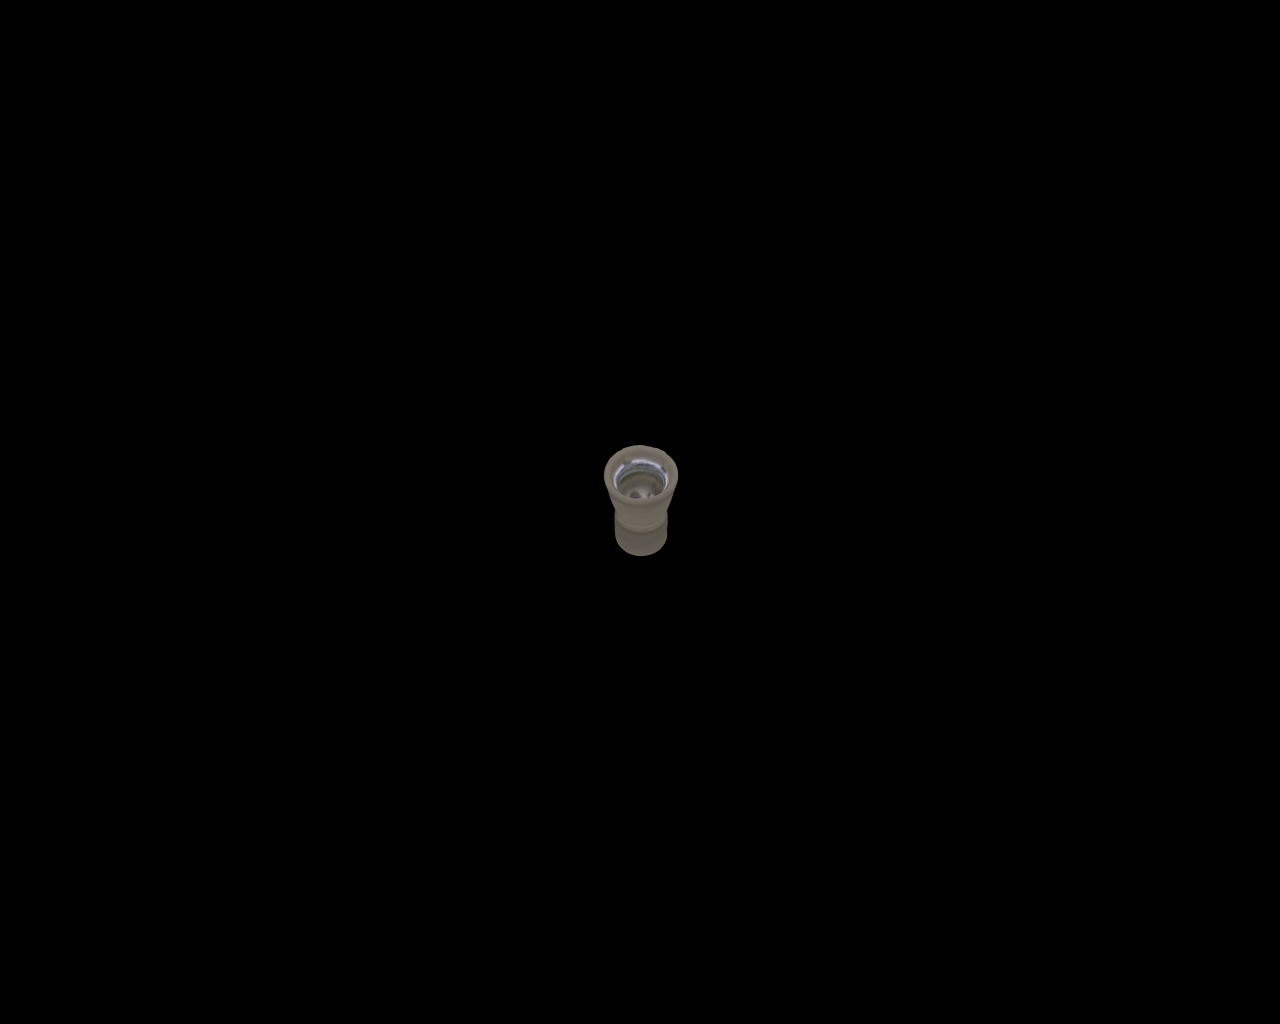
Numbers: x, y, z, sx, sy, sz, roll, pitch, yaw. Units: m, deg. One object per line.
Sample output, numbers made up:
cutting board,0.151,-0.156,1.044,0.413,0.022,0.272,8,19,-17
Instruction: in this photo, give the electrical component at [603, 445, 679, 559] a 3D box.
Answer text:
electrical component,0.001,-0.003,0.650,0.044,0.044,0.065,0,-40,0
